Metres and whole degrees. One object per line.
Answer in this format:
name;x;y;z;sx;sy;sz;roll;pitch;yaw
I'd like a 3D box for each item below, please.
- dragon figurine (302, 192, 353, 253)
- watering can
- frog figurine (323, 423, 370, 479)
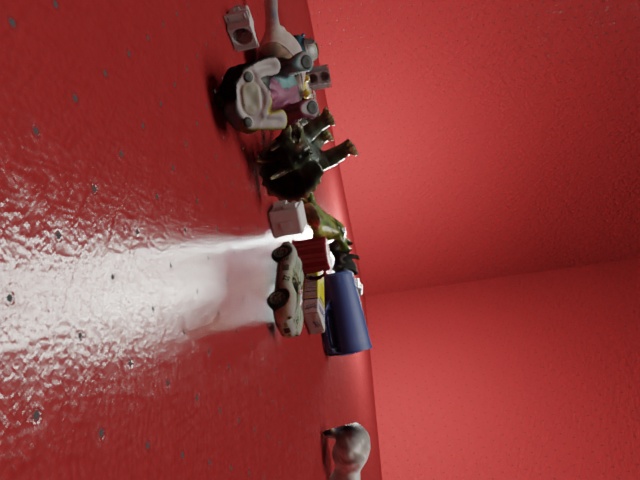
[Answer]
dragon figurine;0.005;-0.077;1.531;0.415;0.122;0.240;-77;149;-75
watering can;-0.092;-0.412;1.108;0.229;0.104;0.340;-87;167;-58
frog figurine;0.073;0.522;1.213;0.134;0.123;0.162;109;-33;-60
